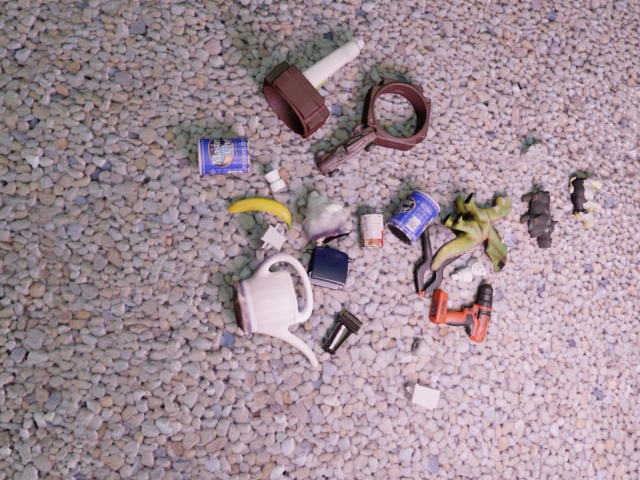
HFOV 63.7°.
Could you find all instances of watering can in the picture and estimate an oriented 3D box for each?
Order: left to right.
[{"bbox_3d":[-0.123,0.212,1.447,0.225,0.347,0.104,-11,3,-12],"label":"watering can"}]

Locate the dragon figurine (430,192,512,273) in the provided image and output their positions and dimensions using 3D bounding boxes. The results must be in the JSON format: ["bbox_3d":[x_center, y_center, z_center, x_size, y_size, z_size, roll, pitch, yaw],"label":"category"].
[{"bbox_3d":[0.488,-0.002,1.568,0.242,0.418,0.120,39,-29,-9],"label":"dragon figurine"}]

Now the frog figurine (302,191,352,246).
[{"bbox_3d":[0.005,-0.075,1.484,0.135,0.161,0.123,-31,-17,37],"label":"frog figurine"}]
